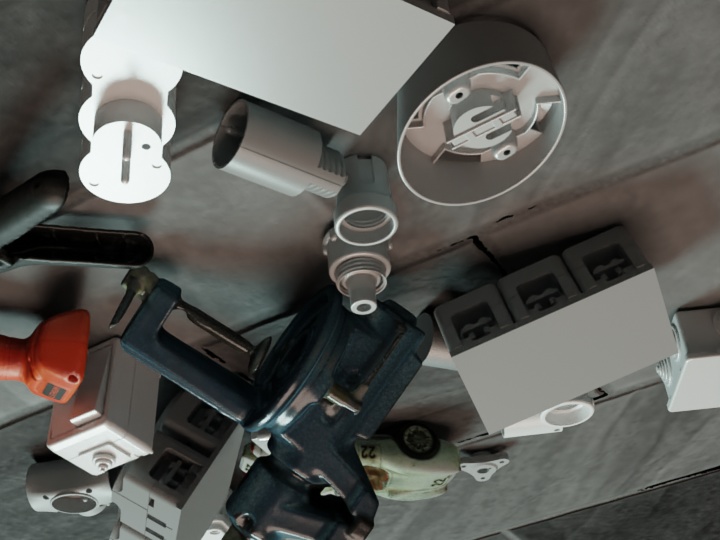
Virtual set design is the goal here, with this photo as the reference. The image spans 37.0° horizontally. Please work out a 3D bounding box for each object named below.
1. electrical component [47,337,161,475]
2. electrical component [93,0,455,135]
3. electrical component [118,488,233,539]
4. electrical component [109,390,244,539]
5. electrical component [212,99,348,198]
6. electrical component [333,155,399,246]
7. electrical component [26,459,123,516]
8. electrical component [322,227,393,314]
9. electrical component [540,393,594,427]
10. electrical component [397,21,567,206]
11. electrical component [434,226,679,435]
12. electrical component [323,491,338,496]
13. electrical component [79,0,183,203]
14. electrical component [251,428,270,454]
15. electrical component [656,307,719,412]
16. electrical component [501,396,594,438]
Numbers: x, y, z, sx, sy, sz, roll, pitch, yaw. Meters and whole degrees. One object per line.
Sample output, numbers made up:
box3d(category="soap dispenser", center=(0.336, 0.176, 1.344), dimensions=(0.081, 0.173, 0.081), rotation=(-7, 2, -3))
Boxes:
box3d(category="electrical component", center=(-0.198, 0.108, 0.821), dimensions=(0.062, 0.096, 0.061), rotation=(-23, 136, 23))
box3d(category="electrical component", center=(-0.042, -0.139, 0.530), dimensions=(0.150, 0.061, 0.089), rotation=(17, 139, -28))
box3d(category="electrical component", center=(-0.171, 0.257, 1.067), dimensions=(0.109, 0.056, 0.108), rotation=(-12, 144, 9))
box3d(category="electrical component", center=(-0.157, 0.185, 0.913), dimensions=(0.060, 0.105, 0.186), rotation=(28, 142, 7))
box3d(category="electrical component", center=(-0.043, -0.068, 0.645), dimensions=(0.081, 0.043, 0.043), rotation=(19, 137, -31))
box3d(category="electrical component", center=(0.002, -0.045, 0.681), dimensions=(0.040, 0.046, 0.040), rotation=(-4, 144, -3))
box3d(category="electrical component", center=(-0.254, 0.202, 0.988), dimensions=(0.077, 0.044, 0.079), rotation=(-10, 144, 5))
box3d(category="electrical component", center=(0.000, 0.000, 0.729), dimensions=(0.048, 0.062, 0.048), rotation=(-4, 144, -3))
box3d(category="electrical component", center=(0.167, 0.096, 0.893), dimensions=(0.045, 0.055, 0.045), rotation=(-4, 144, -3))
box3d(category="electrical component", center=(0.067, -0.090, 0.613), dimensions=(0.099, 0.064, 0.099), rotation=(-4, 144, -3))
box3d(category="electrical component", center=(0.140, 0.042, 0.777), dimensions=(0.150, 0.061, 0.089), rotation=(-24, 128, 5))
box3d(category="electrical component", center=(-0.038, 0.212, 1.031), dimensions=(0.077, 0.047, 0.065), rotation=(-16, 143, 14))
box3d(category="electrical component", center=(-0.127, -0.081, 0.588), dimensions=(0.052, 0.073, 0.138), rotation=(3, 143, -13))
box3d(category="electrical component", center=(-0.051, 0.130, 0.903), dimensions=(0.061, 0.061, 0.096), rotation=(-13, 144, 10))
box3d(category="electrical component", center=(0.298, 0.071, 0.882), dimensions=(0.100, 0.048, 0.099), rotation=(-6, 144, 0))
box3d(category="electrical component", center=(0.163, 0.120, 0.935), dimensions=(0.081, 0.043, 0.043), rotation=(-7, 144, 1))
